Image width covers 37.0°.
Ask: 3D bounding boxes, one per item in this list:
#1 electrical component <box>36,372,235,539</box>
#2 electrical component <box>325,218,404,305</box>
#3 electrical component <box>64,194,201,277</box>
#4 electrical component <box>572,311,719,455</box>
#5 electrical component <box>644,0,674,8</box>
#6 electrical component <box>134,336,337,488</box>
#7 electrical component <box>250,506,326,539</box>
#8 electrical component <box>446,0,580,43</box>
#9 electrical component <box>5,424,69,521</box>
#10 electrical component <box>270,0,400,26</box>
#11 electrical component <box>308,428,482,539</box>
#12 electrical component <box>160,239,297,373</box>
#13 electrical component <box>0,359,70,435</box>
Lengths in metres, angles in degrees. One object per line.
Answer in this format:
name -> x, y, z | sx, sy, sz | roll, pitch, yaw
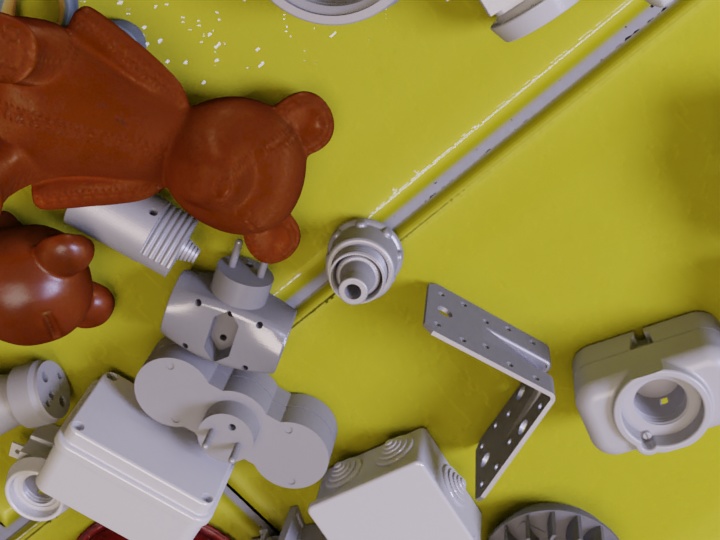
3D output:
electrical component -> -0.147, 0.130, 0.722 | 0.113, 0.078, 0.057 | 31, 118, -6
electrical component -> 0.000, 0.000, 0.649 | 0.048, 0.062, 0.048 | 3, 115, 7
electrical component -> -0.137, -0.028, 0.667 | 0.081, 0.043, 0.043 | 30, 115, -6
electrical component -> 0.181, 0.071, 0.656 | 0.095, 0.059, 0.053 | -20, 110, 17
electrical component -> 0.167, -0.170, 0.558 | 0.062, 0.048, 0.048 | -31, 106, 13
electrical component -> -0.083, 0.100, 0.701 | 0.138, 0.073, 0.052 | 29, 115, -5
electrical component -> -0.058, 0.231, 0.730 | 0.063, 0.121, 0.078 | -13, 112, 17
electrical component -> 0.084, -0.158, 0.568 | 0.078, 0.058, 0.057 | -30, 104, 19
electrical component -> -0.216, 0.141, 0.750 | 0.066, 0.055, 0.048 | 21, 115, -1
electrical component -> -0.013, -0.182, 0.570 | 0.108, 0.060, 0.108 | 3, 115, 7
electrical component -> 0.027, 0.164, 0.727 | 0.100, 0.048, 0.099 | -27, 108, 19
electrical component -> -0.078, 0.018, 0.679 | 0.077, 0.043, 0.079 | 20, 115, -1
electrical component -> -0.233, 0.088, 0.734 | 0.055, 0.045, 0.045 | -15, 111, 14
